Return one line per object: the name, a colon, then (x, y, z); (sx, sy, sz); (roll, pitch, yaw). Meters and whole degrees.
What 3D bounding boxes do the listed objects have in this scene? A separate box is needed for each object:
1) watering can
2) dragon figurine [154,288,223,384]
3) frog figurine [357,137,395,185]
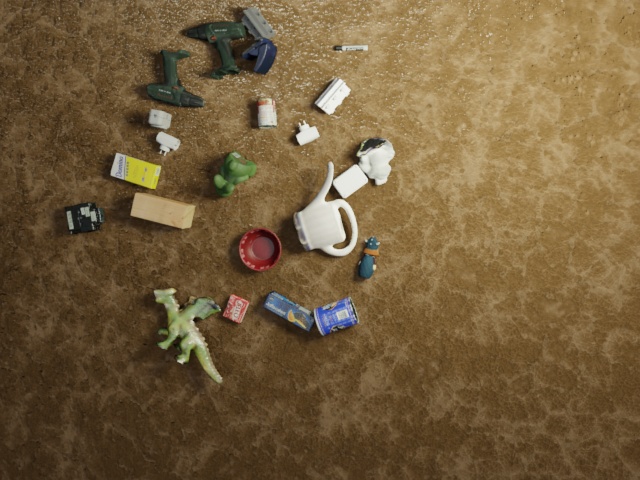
watering can: (0.006, -0.094, 1.866); (0.224, 0.105, 0.344); (-16, 103, 7)
dragon figurine: (-0.472, 0.329, 1.944); (0.411, 0.122, 0.243); (34, 87, 3)
frog figurine: (0.211, -0.287, 1.868); (0.137, 0.125, 0.156); (-33, 124, -1)
